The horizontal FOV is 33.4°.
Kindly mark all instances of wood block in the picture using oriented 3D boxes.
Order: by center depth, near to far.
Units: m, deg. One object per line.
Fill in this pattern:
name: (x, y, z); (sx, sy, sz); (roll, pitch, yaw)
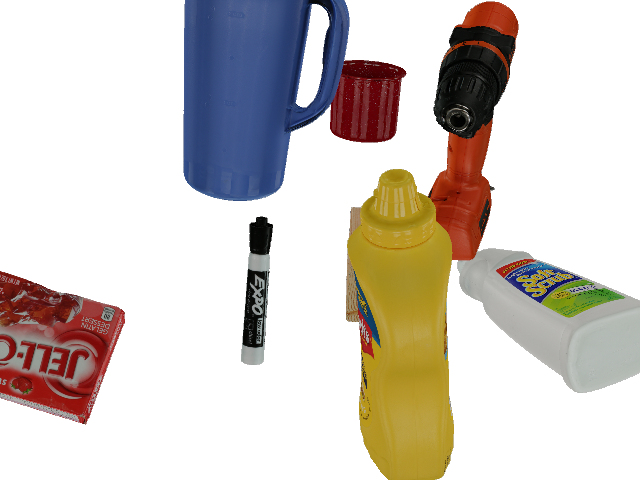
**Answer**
wood block: (0.085, 0.033, 1.555); (0.091, 0.090, 0.206); (4, 25, 0)

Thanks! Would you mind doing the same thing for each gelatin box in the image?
gelatin box: (-0.177, 0.067, 0.670); (0.089, 0.073, 0.030); (18, -20, -2)

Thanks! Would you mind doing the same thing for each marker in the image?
marker: (-0.051, 0.040, 0.857); (0.020, 0.121, 0.020); (4, 14, -1)

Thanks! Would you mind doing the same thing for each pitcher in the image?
pitcher: (-0.070, -0.166, 1.095); (0.144, 0.243, 0.149); (-7, 29, -26)

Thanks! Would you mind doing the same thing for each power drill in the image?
power drill: (0.117, -0.079, 0.861); (0.057, 0.188, 0.184); (14, 37, 11)

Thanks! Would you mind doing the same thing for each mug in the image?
mug: (0.061, -0.171, 1.300); (0.093, 0.081, 0.117); (17, 26, 30)

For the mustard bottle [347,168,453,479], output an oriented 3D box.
mustard bottle: (0.047, 0.044, 0.618); (0.058, 0.192, 0.096); (-5, 36, 0)

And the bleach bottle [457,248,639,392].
bleach bottle: (0.200, 0.059, 1.009); (0.102, 0.068, 0.251); (-15, 21, -21)
